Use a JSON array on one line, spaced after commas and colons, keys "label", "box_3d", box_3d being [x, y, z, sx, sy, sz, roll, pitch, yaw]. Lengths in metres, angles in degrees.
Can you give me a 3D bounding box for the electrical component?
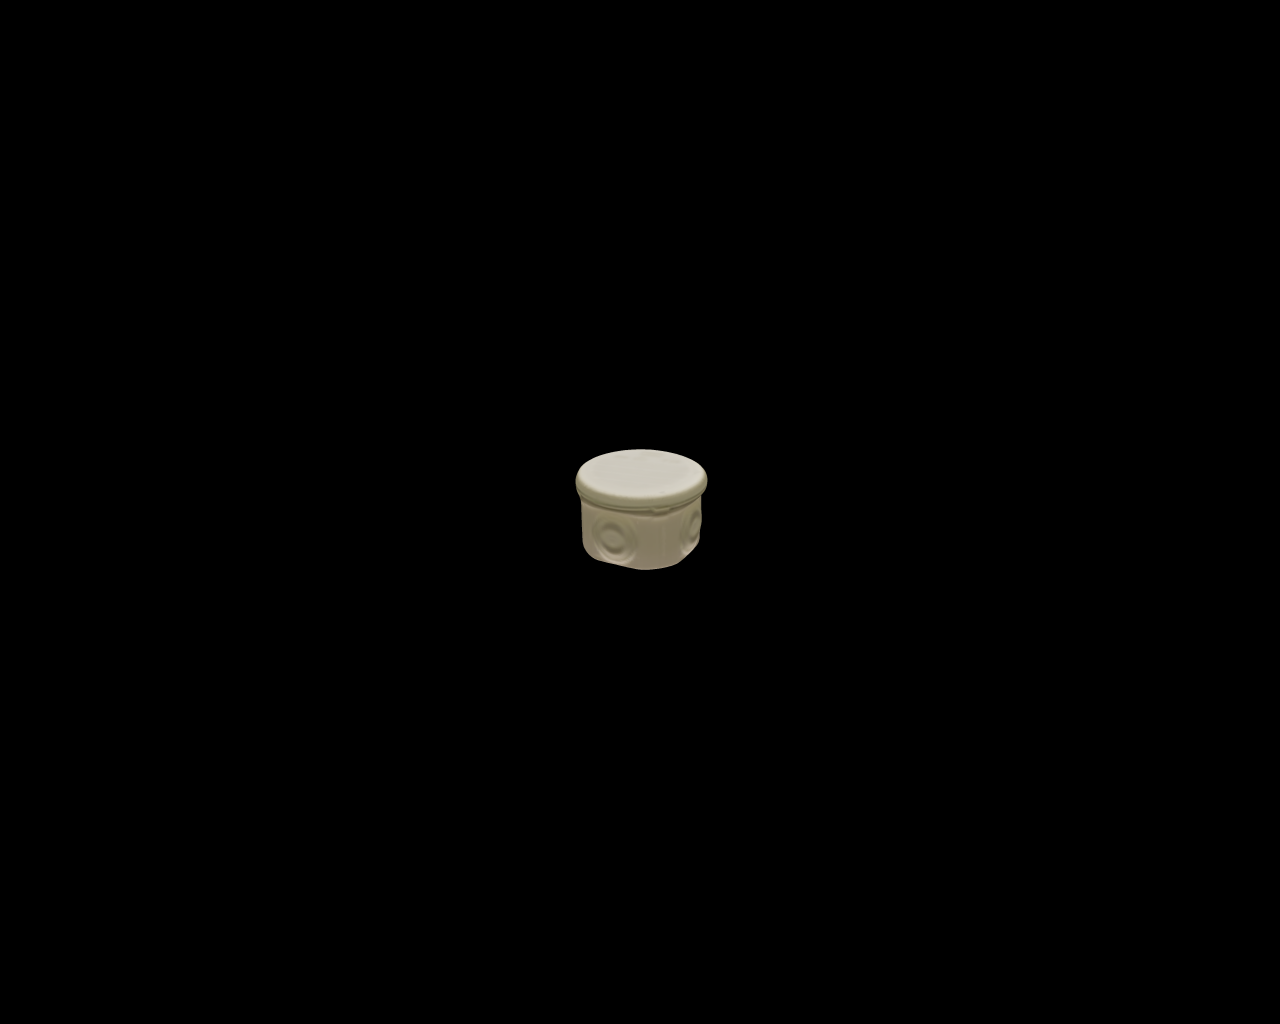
[{"label": "electrical component", "box_3d": [0.001, -0.003, 0.650, 0.080, 0.050, 0.080, 0, 25, 0]}]
